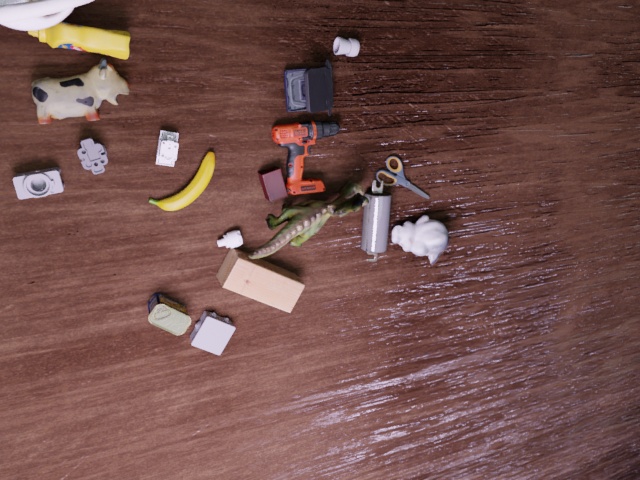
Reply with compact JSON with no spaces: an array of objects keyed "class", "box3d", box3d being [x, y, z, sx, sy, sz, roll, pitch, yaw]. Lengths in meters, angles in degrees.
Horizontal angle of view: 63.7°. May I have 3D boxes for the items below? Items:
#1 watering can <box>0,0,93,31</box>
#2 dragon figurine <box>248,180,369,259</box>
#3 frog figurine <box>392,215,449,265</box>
[{"class":"watering can","box3d":[-0.587,-0.447,0.965,0.349,0.228,0.101,-21,131,-16]},{"class":"dragon figurine","box3d":[0.004,-0.065,1.283,0.240,0.417,0.121,-23,103,27]},{"class":"frog figurine","box3d":[0.296,-0.016,1.521,0.158,0.121,0.140,29,60,-18]}]
